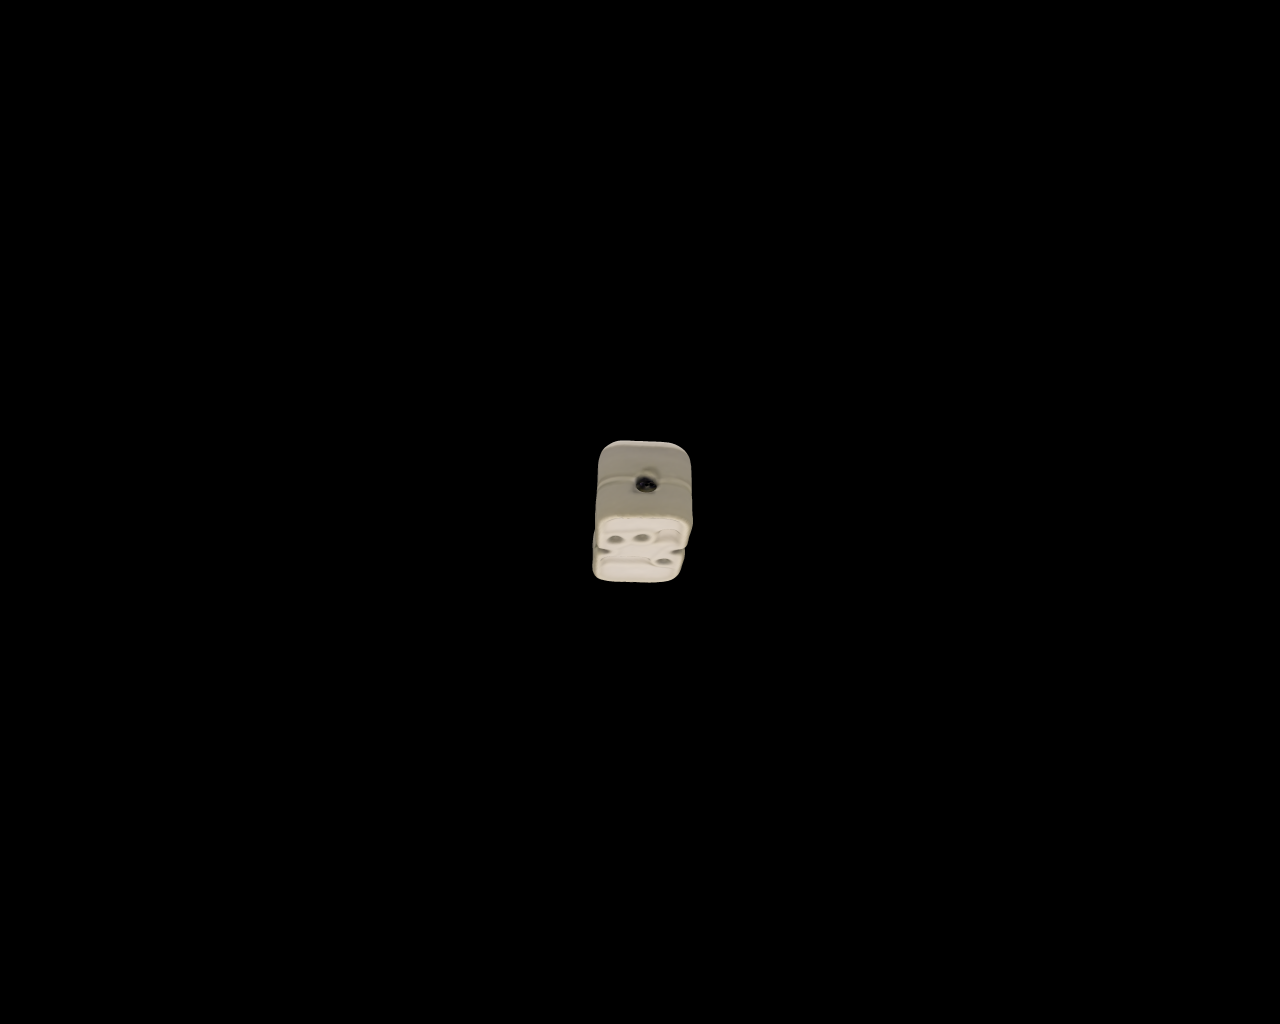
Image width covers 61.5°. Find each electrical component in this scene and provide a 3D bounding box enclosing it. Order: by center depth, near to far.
[{"bbox_3d":[0.001,-0.003,0.650,0.054,0.059,0.095,2,-27,-3],"label":"electrical component"}]
